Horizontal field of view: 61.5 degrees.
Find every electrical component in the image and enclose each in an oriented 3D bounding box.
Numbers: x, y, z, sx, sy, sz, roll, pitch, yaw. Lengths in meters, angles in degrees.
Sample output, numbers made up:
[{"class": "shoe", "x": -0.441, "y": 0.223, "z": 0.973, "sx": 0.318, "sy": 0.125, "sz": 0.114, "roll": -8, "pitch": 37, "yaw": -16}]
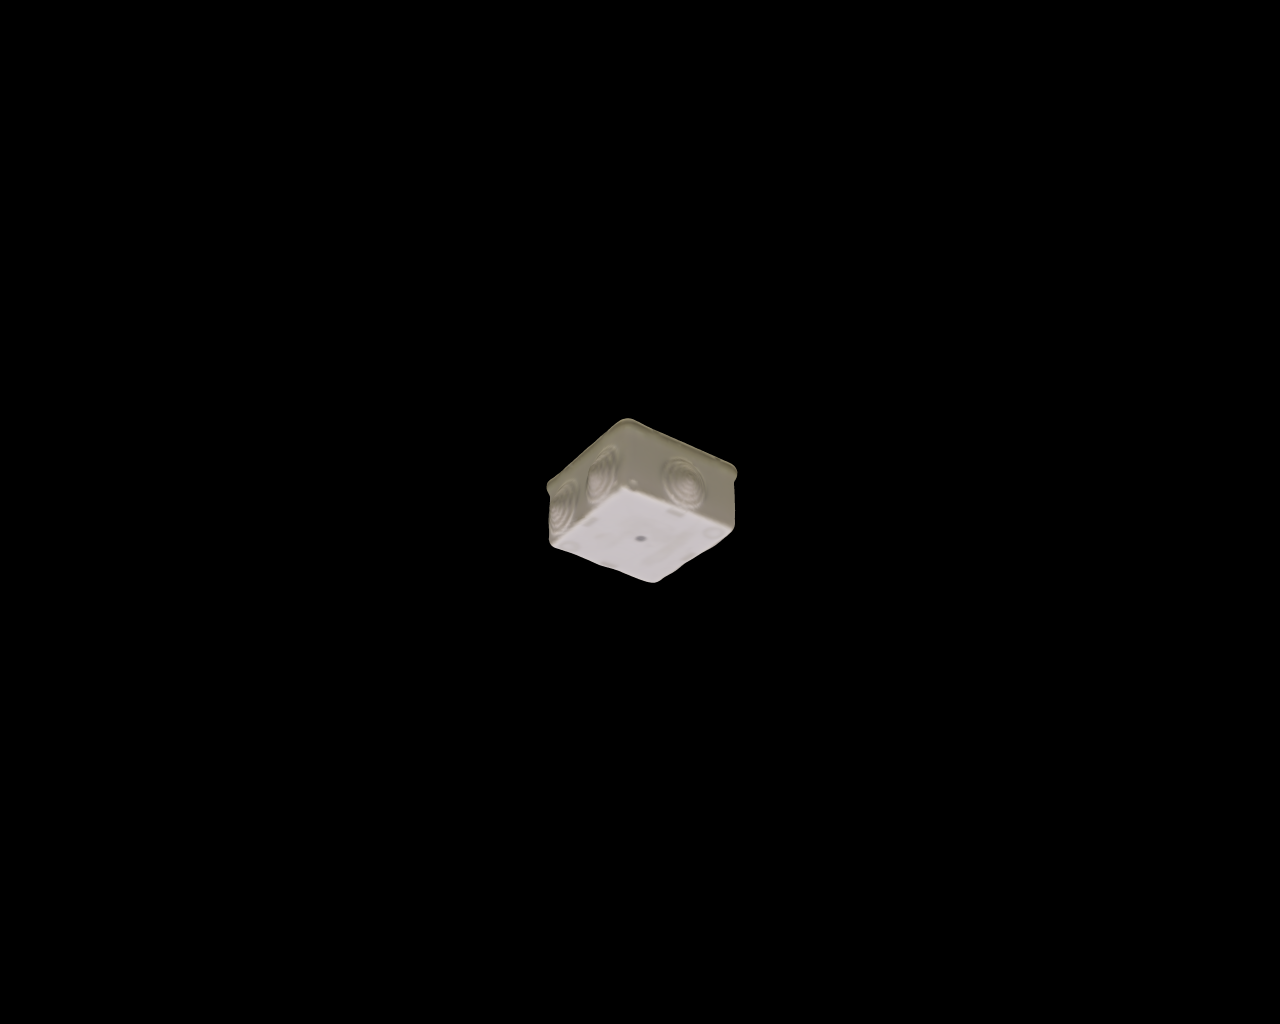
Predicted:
[{"class": "electrical component", "x": 0.001, "y": -0.003, "z": 0.650, "sx": 0.100, "sy": 0.048, "sz": 0.099, "roll": 22, "pitch": -39, "yaw": -30}]
